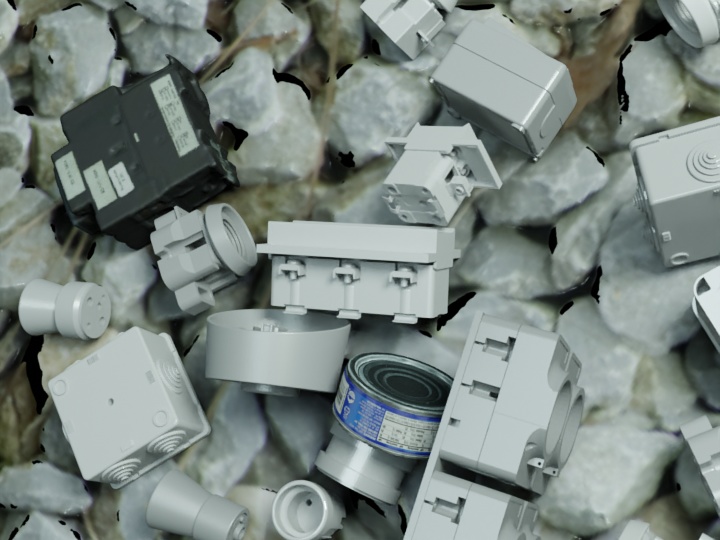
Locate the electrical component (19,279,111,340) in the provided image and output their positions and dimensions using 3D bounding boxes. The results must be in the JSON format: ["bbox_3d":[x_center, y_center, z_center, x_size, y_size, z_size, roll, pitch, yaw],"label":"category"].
[{"bbox_3d":[-0.227,0.030,0.830,0.055,0.045,0.045,4,76,20],"label":"electrical component"}]

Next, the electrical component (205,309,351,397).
[{"bbox_3d":[-0.058,0.054,0.738,0.099,0.099,0.064,4,82,20],"label":"electrical component"}]

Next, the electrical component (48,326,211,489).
[{"bbox_3d":[-0.171,0.100,0.788,0.100,0.048,0.099,-32,67,9],"label":"electrical component"}]

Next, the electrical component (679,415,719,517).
[{"bbox_3d":[0.233,0.118,0.636,0.057,0.058,0.078,-24,51,9],"label":"electrical component"}]

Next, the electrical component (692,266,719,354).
[{"bbox_3d":[0.269,0.019,0.654,0.113,0.057,0.078,-30,67,9],"label":"electrical component"}]

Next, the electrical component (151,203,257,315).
[{"bbox_3d":[-0.113,-0.014,0.797,0.057,0.058,0.078,-26,68,14],"label":"electrical component"}]

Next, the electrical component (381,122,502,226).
[{"bbox_3d":[0.051,-0.066,0.745,0.081,0.042,0.063,8,52,41],"label":"electrical component"}]

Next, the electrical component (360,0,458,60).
[{"bbox_3d":[0.040,-0.196,0.803,0.055,0.048,0.066,-45,66,11],"label":"electrical component"}]

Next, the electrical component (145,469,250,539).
[{"bbox_3d":[-0.111,0.171,0.751,0.065,0.044,0.044,19,82,18],"label":"electrical component"}]

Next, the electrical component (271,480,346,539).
[{"bbox_3d":[-0.033,0.163,0.723,0.040,0.046,0.040,-5,73,18],"label":"electrical component"}]

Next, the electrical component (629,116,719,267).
[{"bbox_3d":[0.221,-0.049,0.668,0.100,0.099,0.048,-15,58,15],"label":"electrical component"}]

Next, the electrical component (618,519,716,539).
[{"bbox_3d":[0.175,0.185,0.639,0.057,0.058,0.078,27,84,21],"label":"electrical component"}]

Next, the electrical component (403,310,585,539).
[{"bbox_3d":[0.083,0.131,0.659,0.060,0.105,0.186,15,80,22],"label":"electrical component"}]

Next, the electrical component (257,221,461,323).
[{"bbox_3d":[0.000,0.000,0.745,0.121,0.079,0.063,4,94,20],"label":"electrical component"}]

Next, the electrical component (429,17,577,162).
[{"bbox_3d":[0.098,-0.132,0.754,0.096,0.062,0.061,33,87,24],"label":"electrical component"}]

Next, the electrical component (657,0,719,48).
[{"bbox_3d":[0.238,-0.187,0.724,0.057,0.058,0.078,-35,67,4],"label":"electrical component"}]
